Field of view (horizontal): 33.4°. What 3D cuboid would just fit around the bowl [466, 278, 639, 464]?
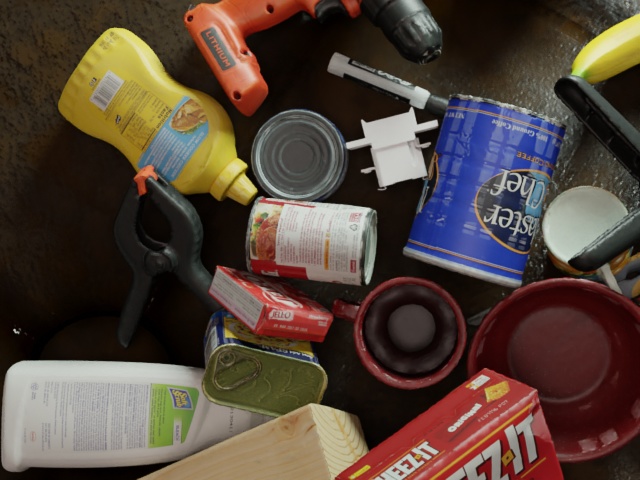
[{"bbox_3d":[0.205,0.105,0.906,0.162,0.055,0.162,2,102,8],"label":"bowl"}]

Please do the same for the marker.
[{"bbox_3d":[0.065,-0.135,0.946,0.121,0.020,0.020,24,93,6],"label":"marker"}]

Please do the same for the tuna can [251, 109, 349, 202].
[{"bbox_3d":[-0.018,-0.073,0.950,0.086,0.033,0.086,0,91,7],"label":"tuna can"}]

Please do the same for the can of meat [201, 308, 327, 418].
[{"bbox_3d":[-0.051,0.104,0.918,0.102,0.084,0.057,15,109,-13],"label":"can of meat"}]

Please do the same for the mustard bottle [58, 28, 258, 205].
[{"bbox_3d":[-0.134,-0.096,0.951,0.191,0.058,0.096,39,103,5],"label":"mustard bottle"}]

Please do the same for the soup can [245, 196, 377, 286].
[{"bbox_3d":[-0.006,0.001,0.914,0.102,0.068,0.068,6,91,10],"label":"soup can"}]

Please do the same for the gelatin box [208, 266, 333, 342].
[{"bbox_3d":[-0.043,0.054,0.914,0.089,0.073,0.030,32,106,50],"label":"gelatin box"}]

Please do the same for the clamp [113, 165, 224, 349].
[{"bbox_3d":[-0.147,0.022,0.948,0.120,0.039,0.171,-18,107,5],"label":"clamp"}]

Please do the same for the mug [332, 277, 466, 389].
[{"bbox_3d":[0.067,0.073,0.917,0.117,0.081,0.093,14,93,7],"label":"mug"}]

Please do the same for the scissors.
[{"bbox_3d":[0.237,0.054,0.928,0.202,0.016,0.096,-35,87,7],"label":"scissors"}]

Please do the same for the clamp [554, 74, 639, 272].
[{"bbox_3d":[0.274,-0.031,0.861,0.209,0.036,0.164,18,65,-22],"label":"clamp"}]

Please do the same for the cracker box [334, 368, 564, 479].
[{"bbox_3d":[0.123,0.238,0.845,0.164,0.072,0.213,-31,115,-25],"label":"cracker box"}]

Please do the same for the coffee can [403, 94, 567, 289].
[{"bbox_3d":[0.138,-0.040,0.896,0.103,0.102,0.140,17,93,7],"label":"coffee can"}]

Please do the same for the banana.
[{"bbox_3d":[0.291,-0.172,0.895,0.198,0.069,0.037,-25,122,5],"label":"banana"}]

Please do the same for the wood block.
[{"bbox_3d":[-0.062,0.221,0.898,0.206,0.090,0.091,-27,64,20],"label":"wood block"}]

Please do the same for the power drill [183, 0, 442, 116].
[{"bbox_3d":[-0.009,-0.189,0.926,0.187,0.057,0.184,-33,74,4],"label":"power drill"}]

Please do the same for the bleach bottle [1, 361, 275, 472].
[{"bbox_3d":[-0.153,0.162,0.957,0.251,0.068,0.102,2,92,5],"label":"bleach bottle"}]

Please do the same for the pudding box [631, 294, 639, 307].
[{"bbox_3d":[0.328,0.078,0.896,0.090,0.039,0.113,-30,99,6],"label":"pudding box"}]
